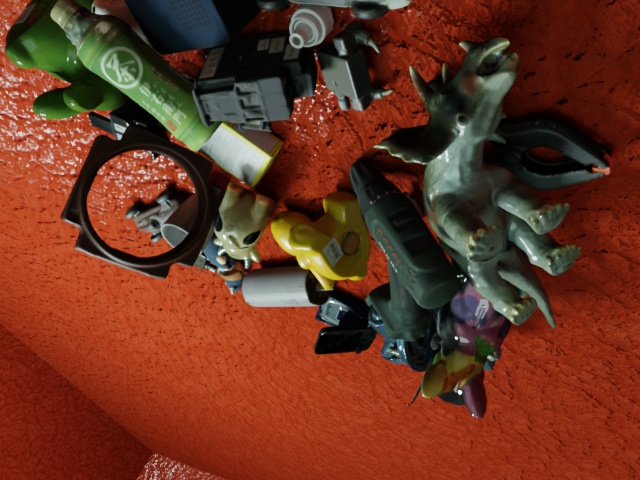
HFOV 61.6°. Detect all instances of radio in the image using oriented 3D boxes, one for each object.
[{"bbox_3d":[-0.179,-0.327,0.594,0.131,0.073,0.229,1,134,35],"label":"radio"}]

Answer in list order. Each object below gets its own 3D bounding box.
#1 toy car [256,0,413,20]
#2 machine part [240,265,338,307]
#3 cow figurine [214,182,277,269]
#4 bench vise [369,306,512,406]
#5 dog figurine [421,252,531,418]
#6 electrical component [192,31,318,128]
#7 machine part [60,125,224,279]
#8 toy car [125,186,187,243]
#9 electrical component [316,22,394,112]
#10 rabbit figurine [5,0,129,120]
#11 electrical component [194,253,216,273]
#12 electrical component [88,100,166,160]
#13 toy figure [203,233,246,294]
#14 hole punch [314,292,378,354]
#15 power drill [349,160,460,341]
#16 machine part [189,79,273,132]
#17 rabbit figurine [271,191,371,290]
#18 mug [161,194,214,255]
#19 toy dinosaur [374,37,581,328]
[{"bbox_3d":[0.000,-0.274,0.546,0.202,0.056,0.073,15,148,22],"label":"toy car"},{"bbox_3d":[-0.064,0.088,1.010,0.243,0.079,0.079,-5,132,40],"label":"machine part"},{"bbox_3d":[-0.124,-0.019,0.872,0.085,0.127,0.195,25,179,-1],"label":"cow figurine"},{"bbox_3d":[0.196,0.182,0.908,0.241,0.129,0.223,2,135,43],"label":"bench vise"},{"bbox_3d":[0.212,0.125,0.743,0.109,0.219,0.191,19,144,9],"label":"dog figurine"},{"bbox_3d":[-0.071,-0.190,0.631,0.134,0.115,0.058,-3,138,11],"label":"electrical component"},{"bbox_3d":[-0.263,-0.054,0.808,0.201,0.201,0.087,24,172,-23],"label":"machine part"},{"bbox_3d":[-0.313,-0.043,1.051,0.202,0.053,0.089,-14,129,43],"label":"toy car"},{"bbox_3d":[0.040,-0.197,0.624,0.078,0.045,0.102,33,155,51],"label":"electrical component"},{"bbox_3d":[-0.338,-0.244,0.760,0.121,0.159,0.170,-9,145,29],"label":"rabbit figurine"},{"bbox_3d":[-0.254,0.033,1.125,0.094,0.021,0.063,30,144,2],"label":"electrical component"},{"bbox_3d":[-0.312,-0.185,0.878,0.119,0.048,0.074,21,143,13],"label":"electrical component"},{"bbox_3d":[-0.184,0.044,1.054,0.058,0.064,0.154,-7,132,20],"label":"toy figure"},{"bbox_3d":[0.047,0.159,1.029,0.116,0.092,0.142,2,142,-10],"label":"hole punch"},{"bbox_3d":[0.105,0.025,0.738,0.207,0.086,0.232,91,156,-44],"label":"power drill"},{"bbox_3d":[-0.130,-0.188,0.722,0.139,0.039,0.084,7,117,3],"label":"machine part"},{"bbox_3d":[-0.002,-0.003,0.853,0.173,0.122,0.162,14,153,44],"label":"rabbit figurine"},{"bbox_3d":[-0.216,-0.030,0.949,0.081,0.107,0.109,28,149,5],"label":"mug"},{"bbox_3d":[0.178,-0.027,0.608,0.192,0.131,0.404,58,-179,39],"label":"toy dinosaur"}]
